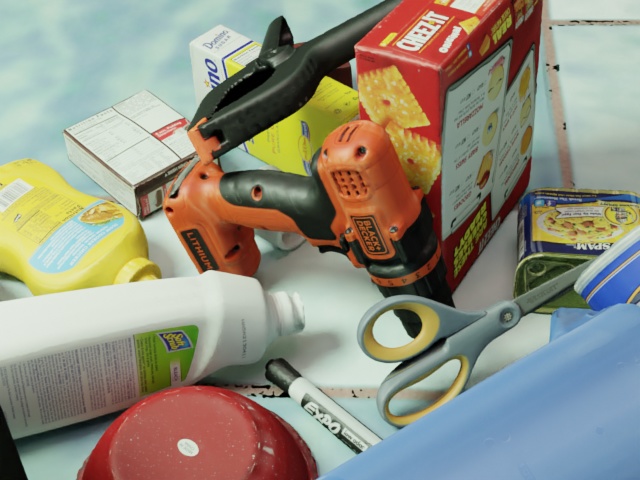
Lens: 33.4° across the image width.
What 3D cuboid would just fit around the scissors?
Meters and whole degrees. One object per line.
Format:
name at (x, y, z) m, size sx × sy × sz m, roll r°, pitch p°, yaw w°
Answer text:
scissors at (0.107, 0.041, 0.714) m, size 0.201 × 0.096 × 0.016 m, roll -42°, pitch 16°, yaw -5°

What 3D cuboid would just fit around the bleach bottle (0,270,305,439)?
bleach bottle at (-0.134, 0.076, 0.724) m, size 0.250 × 0.103 × 0.068 m, roll -9°, pitch 43°, yaw -15°

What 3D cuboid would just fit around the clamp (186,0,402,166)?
clamp at (-0.017, -0.125, 0.776) m, size 0.165 × 0.036 × 0.209 m, roll -7°, pitch 31°, yaw 39°

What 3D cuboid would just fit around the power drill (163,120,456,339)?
power drill at (-0.005, 0.001, 0.755) m, size 0.188 × 0.184 × 0.057 m, roll -2°, pitch 39°, yaw 31°

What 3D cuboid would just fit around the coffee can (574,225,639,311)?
coffee can at (0.243, 0.054, 0.666) m, size 0.102 × 0.103 × 0.140 m, roll -28°, pitch 71°, yaw -23°

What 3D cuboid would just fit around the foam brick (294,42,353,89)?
foam brick at (-0.013, -0.144, 0.964) m, size 0.078 × 0.053 × 0.051 m, roll -10°, pitch 44°, yaw -8°

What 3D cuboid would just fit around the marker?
marker at (0.006, 0.116, 0.715) m, size 0.020 × 0.020 × 0.121 m, roll -34°, pitch 51°, yaw -28°

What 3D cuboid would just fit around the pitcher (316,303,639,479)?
pitcher at (0.111, 0.149, 0.595) m, size 0.242 × 0.145 × 0.149 m, roll -24°, pitch 14°, yaw -18°

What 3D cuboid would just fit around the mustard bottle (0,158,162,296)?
mustard bottle at (-0.189, 0.006, 0.816) m, size 0.192 × 0.058 × 0.096 m, roll 26°, pitch 53°, yaw 28°

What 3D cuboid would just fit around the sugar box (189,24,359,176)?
sugar box at (-0.033, -0.106, 0.898) m, size 0.176 × 0.093 × 0.048 m, roll 28°, pitch 50°, yaw 30°

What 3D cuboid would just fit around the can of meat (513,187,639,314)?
can of meat at (0.195, 0.007, 0.789) m, size 0.102 × 0.057 × 0.084 m, roll 4°, pitch 42°, yaw 7°

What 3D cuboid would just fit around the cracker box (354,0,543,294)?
cracker box at (0.096, -0.084, 0.777) m, size 0.072 × 0.214 × 0.164 m, roll 20°, pitch 48°, yaw 25°

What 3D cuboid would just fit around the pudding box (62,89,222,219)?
pudding box at (-0.152, -0.076, 0.914) m, size 0.089 × 0.039 × 0.114 m, roll -33°, pitch 49°, yaw -27°

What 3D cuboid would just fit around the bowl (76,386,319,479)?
bowl at (-0.081, 0.146, 0.665) m, size 0.162 × 0.055 × 0.162 m, roll -2°, pitch 44°, yaw 2°
